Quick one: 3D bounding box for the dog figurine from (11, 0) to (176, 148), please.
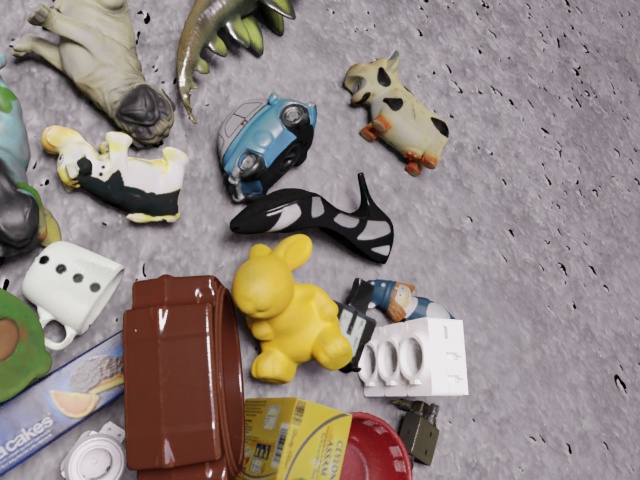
[{"bbox_3d":[-0.248,-0.227,0.673,0.190,0.121,0.172,39,64,-27],"label":"dog figurine"}]

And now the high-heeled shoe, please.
[{"bbox_3d":[-0.001,-0.002,0.726,0.249,0.086,0.145,-20,108,-30],"label":"high-heeled shoe"}]

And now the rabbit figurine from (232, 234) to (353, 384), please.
[{"bbox_3d":[-0.041,0.069,0.627,0.173,0.122,0.162,51,33,-52],"label":"rabbit figurine"}]

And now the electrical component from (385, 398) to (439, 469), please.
[{"bbox_3d":[0.124,0.263,0.730,0.078,0.045,0.102,39,61,-43],"label":"electrical component"}]

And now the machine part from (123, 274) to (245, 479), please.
[{"bbox_3d":[-0.127,0.142,0.543,0.087,0.201,0.201,-6,76,-3],"label":"machine part"}]

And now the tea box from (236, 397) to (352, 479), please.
[{"bbox_3d":[-0.040,0.227,0.586,0.068,0.169,0.098,23,68,-18],"label":"tea box"}]

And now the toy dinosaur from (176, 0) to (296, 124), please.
[{"bbox_3d":[-0.118,-0.378,0.770,0.198,0.105,0.471,34,67,-17],"label":"toy dinosaur"}]

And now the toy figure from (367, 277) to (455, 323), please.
[{"bbox_3d":[0.133,0.100,0.777,0.154,0.058,0.064,33,25,-12],"label":"toy figure"}]

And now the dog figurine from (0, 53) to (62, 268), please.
[{"bbox_3d":[-0.358,-0.078,0.566,0.108,0.192,0.219,-27,122,-33],"label":"dog figurine"}]

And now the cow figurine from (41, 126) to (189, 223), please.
[{"bbox_3d":[-0.245,-0.074,0.637,0.167,0.068,0.098,12,76,-22],"label":"cow figurine"}]

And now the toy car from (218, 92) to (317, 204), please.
[{"bbox_3d":[-0.082,-0.131,0.721,0.103,0.109,0.161,38,72,14],"label":"toy car"}]

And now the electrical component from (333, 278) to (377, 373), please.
[{"bbox_3d":[0.033,0.111,0.726,0.075,0.048,0.119,25,65,-18],"label":"electrical component"}]

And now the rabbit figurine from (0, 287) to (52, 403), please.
[{"bbox_3d":[-0.347,0.089,0.495,0.170,0.159,0.121,0,72,17],"label":"rabbit figurine"}]

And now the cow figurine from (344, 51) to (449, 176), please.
[{"bbox_3d":[0.122,-0.207,0.845,0.195,0.085,0.127,36,68,-10],"label":"cow figurine"}]

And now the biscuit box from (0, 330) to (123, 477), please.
[{"bbox_3d":[-0.272,0.168,0.552,0.203,0.059,0.063,-33,91,-30],"label":"biscuit box"}]
